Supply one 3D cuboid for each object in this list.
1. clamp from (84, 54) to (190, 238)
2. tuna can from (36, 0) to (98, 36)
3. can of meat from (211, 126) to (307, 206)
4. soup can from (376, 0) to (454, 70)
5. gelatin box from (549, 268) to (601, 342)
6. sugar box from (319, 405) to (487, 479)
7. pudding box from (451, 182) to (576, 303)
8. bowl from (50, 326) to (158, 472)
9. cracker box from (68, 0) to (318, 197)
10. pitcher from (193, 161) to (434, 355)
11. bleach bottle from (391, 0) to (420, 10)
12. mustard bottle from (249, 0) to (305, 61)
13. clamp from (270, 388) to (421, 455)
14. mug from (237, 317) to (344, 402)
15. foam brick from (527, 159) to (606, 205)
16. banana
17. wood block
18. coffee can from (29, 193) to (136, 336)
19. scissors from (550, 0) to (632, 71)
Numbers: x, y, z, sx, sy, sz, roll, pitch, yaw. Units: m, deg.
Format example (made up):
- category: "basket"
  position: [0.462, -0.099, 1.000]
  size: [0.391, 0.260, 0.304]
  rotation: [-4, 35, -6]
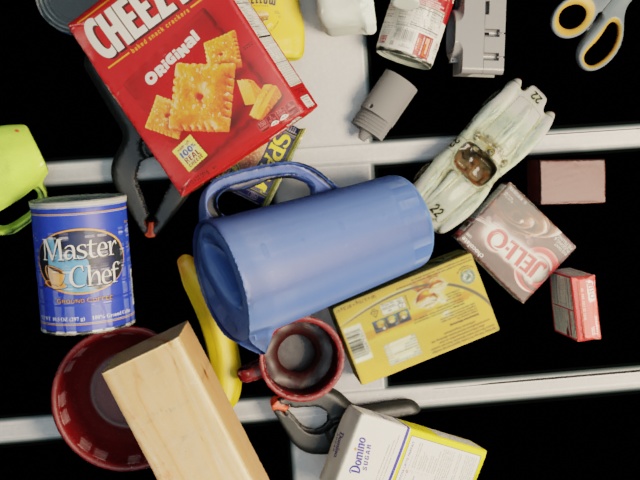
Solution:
- category: "clamp"
  position: [-0.192, -0.110, 1.181]
  size: [0.164, 0.036, 0.210]
  rotation: [10, 95, -2]
- category: "tuna can"
  position: [-0.266, -0.267, 1.168]
  size: [0.086, 0.034, 0.086]
  rotation: [0, 93, -5]
- category: "can of meat"
  position: [-0.075, -0.096, 1.184]
  size: [0.084, 0.057, 0.102]
  rotation: [26, 91, -4]
- category: "soup can"
  position: [0.108, -0.248, 1.184]
  size: [0.068, 0.068, 0.102]
  rotation: [18, 92, -6]
- category: "gelatin box"
  position: [0.288, 0.072, 1.208]
  size: [0.030, 0.089, 0.073]
  rotation: [-7, 94, -5]
- category: "sugar box"
  position: [0.094, 0.252, 1.198]
  size: [0.176, 0.048, 0.093]
  rotation: [22, 90, -24]
- category: "pudding box"
  position: [0.221, 0.002, 1.223]
  size: [0.113, 0.039, 0.090]
  rotation: [43, 89, -6]
- category: "bowl"
  position: [-0.214, 0.172, 1.187]
  size: [0.162, 0.055, 0.162]
  rotation: [0, 94, -5]
- category: "cracker box"
  position: [-0.130, -0.178, 1.098]
  size: [0.164, 0.072, 0.213]
  rotation: [-32, 95, 16]
- category: "pitcher"
  position: [-0.007, 0.001, 1.134]
  size: [0.242, 0.145, 0.149]
  rotation: [-19, 131, -25]
- category: "bleach bottle"
  position: [0.082, -0.365, 1.138]
  size: [0.102, 0.068, 0.251]
  rotation: [2, 74, -6]
- category: "mustard bottle"
  position: [-0.061, -0.295, 1.171]
  size: [0.096, 0.058, 0.191]
  rotation: [3, 93, 2]
- category: "clamp"
  position: [0.029, 0.207, 1.220]
  size: [0.171, 0.039, 0.120]
  rotation: [32, 84, -13]
- category: "mug"
  position: [-0.036, 0.131, 1.185]
  size: [0.117, 0.081, 0.093]
  rotation: [-22, 95, -7]
- category: "foam brick"
  position: [0.281, -0.067, 1.217]
  size: [0.078, 0.053, 0.051]
  rotation: [-1, 93, -6]
- category: "banana"
  position: [-0.117, 0.107, 1.185]
  size: [0.037, 0.069, 0.198]
  rotation: [-10, 97, 13]
- category: "wood block"
  position: [-0.135, 0.201, 1.118]
  size: [0.090, 0.091, 0.206]
  rotation: [-26, 97, 3]
- category: "coffee can"
  position: [-0.254, 0.024, 1.147]
  size: [0.102, 0.103, 0.140]
  rotation: [-4, 97, -5]
- category: "scissors"
  position: [0.337, -0.293, 1.228]
  size: [0.096, 0.016, 0.202]
  rotation: [27, 91, -6]
